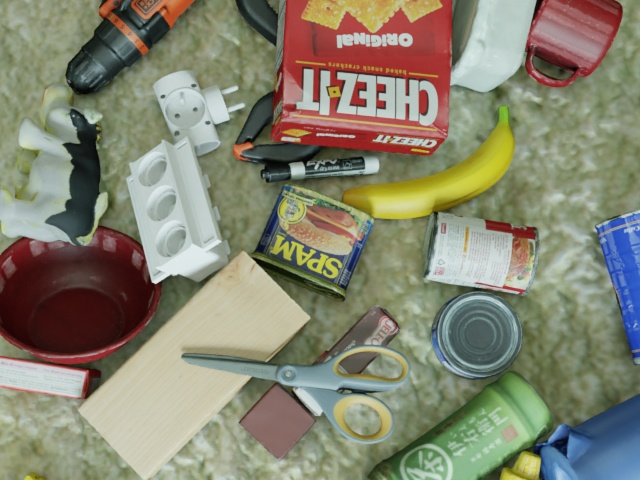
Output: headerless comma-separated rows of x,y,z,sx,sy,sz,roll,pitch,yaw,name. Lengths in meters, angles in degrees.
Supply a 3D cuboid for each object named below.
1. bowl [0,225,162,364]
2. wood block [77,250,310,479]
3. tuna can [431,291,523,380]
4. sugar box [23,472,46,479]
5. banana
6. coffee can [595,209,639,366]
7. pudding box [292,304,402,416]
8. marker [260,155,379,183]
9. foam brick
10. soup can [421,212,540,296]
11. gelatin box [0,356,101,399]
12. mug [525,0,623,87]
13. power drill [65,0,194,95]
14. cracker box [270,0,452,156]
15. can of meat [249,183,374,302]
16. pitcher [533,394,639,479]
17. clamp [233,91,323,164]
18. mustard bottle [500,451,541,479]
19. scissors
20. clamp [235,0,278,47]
-0.229,0.060,0.997,0.162,0.055,0.162,4,46,-4,bowl
-0.115,0.117,0.996,0.091,0.090,0.206,45,81,5,wood block
0.153,0.093,1.039,0.086,0.034,0.086,0,81,-2,tuna can
-0.216,0.297,0.985,0.176,0.048,0.093,29,81,-1,sugar box
0.121,-0.061,1.064,0.197,0.037,0.070,-28,59,-9,banana
0.332,0.040,1.020,0.102,0.103,0.140,-13,81,-5,coffee can
0.024,0.114,1.002,0.113,0.090,0.039,-44,84,-8,pudding box
0.000,-0.070,1.050,0.121,0.020,0.020,-7,81,-20,marker
-0.040,0.170,0.996,0.053,0.078,0.051,43,80,4,foam brick
0.154,0.013,1.035,0.102,0.068,0.068,9,80,0,soup can
-0.255,0.129,0.996,0.089,0.073,0.030,8,82,-1,gelatin box
0.243,-0.204,1.061,0.081,0.093,0.117,24,70,-3,mug
-0.230,-0.263,1.070,0.184,0.057,0.187,-45,87,-5,power drill
0.042,-0.199,1.031,0.164,0.072,0.213,5,78,-8,cracker box
-0.007,0.001,1.036,0.102,0.057,0.084,23,78,2,can of meat
0.334,0.202,0.990,0.242,0.149,0.145,-27,64,-10,pitcher
-0.003,-0.116,1.065,0.171,0.039,0.120,-36,79,-7,clamp
0.164,0.287,0.978,0.096,0.058,0.191,18,92,-8,mustard bottle
-0.019,0.138,0.942,0.201,0.016,0.096,-6,80,-1,scissors
-0.041,-0.287,1.090,0.164,0.036,0.210,-24,85,-12,clamp
